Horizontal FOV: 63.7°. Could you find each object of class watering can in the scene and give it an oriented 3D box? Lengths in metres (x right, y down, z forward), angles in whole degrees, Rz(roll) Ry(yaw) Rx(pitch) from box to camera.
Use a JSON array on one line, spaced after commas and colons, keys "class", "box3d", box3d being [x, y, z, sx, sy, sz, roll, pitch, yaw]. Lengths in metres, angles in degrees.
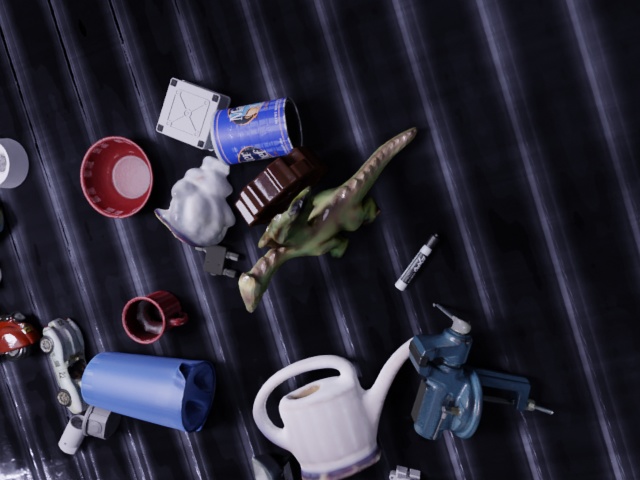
[{"class": "watering can", "box3d": [0.053, 0.312, 0.944, 0.347, 0.104, 0.224, -18, 92, 5]}]

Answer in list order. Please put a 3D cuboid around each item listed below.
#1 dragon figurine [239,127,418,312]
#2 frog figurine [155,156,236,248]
[{"class": "dragon figurine", "box3d": [0.003, -0.043, 0.853, 0.123, 0.244, 0.406, 42, 105, 10]}, {"class": "frog figurine", "box3d": [-0.212, -0.070, 0.965, 0.136, 0.124, 0.159, 39, 95, -27]}]
